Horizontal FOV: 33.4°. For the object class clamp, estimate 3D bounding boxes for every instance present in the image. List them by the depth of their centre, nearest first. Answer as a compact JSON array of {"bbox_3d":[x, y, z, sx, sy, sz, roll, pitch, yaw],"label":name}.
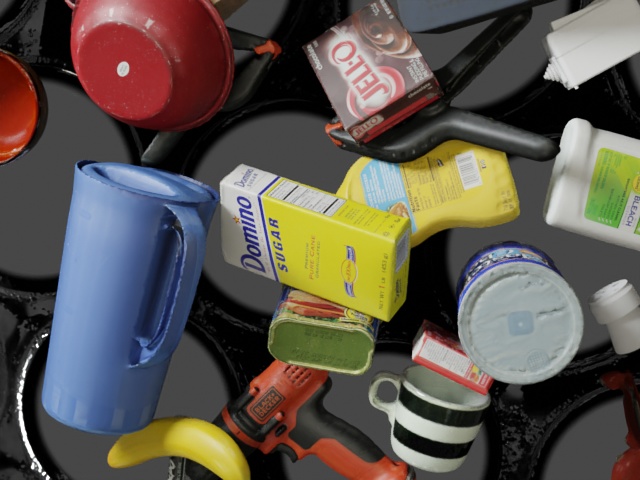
[{"bbox_3d":[0.107,-0.129,0.959,0.210,0.036,0.164,-8,60,21],"label":"clamp"},{"bbox_3d":[-0.123,-0.159,1.001,0.171,0.039,0.120,-29,98,12],"label":"clamp"}]

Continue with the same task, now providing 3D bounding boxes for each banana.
[{"bbox_3d":[-0.133,0.201,1.012,0.198,0.037,0.069,6,80,40],"label":"banana"}]

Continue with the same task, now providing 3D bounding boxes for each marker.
[{"bbox_3d":[-0.143,0.235,1.065,0.020,0.020,0.121,7,99,6],"label":"marker"}]

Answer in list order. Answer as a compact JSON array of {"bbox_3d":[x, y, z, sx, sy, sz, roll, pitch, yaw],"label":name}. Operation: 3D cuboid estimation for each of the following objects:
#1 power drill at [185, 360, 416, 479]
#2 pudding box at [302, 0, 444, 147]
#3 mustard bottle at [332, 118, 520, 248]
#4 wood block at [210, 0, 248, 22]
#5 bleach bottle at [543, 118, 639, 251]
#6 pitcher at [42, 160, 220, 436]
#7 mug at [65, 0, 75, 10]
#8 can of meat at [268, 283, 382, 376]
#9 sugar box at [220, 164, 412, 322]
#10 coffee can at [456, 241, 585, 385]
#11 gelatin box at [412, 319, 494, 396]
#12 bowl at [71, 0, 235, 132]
[{"bbox_3d":[-0.015,0.215,1.028,0.187,0.057,0.184,43,104,-1],"label":"power drill"},{"bbox_3d":[0.046,-0.152,0.953,0.090,0.039,0.113,-31,55,9],"label":"pudding box"},{"bbox_3d":[0.080,-0.041,0.979,0.192,0.058,0.096,-16,77,9],"label":"mustard bottle"},{"bbox_3d":[-0.129,-0.305,0.954,0.090,0.090,0.206,-38,92,10],"label":"wood block"},{"bbox_3d":[0.334,-0.031,0.951,0.251,0.068,0.102,14,99,2],"label":"bleach bottle"},{"bbox_3d":[-0.178,0.056,0.986,0.145,0.149,0.243,15,102,4],"label":"pitcher"},{"bbox_3d":[-0.220,-0.261,0.971,0.081,0.093,0.117,-23,87,14],"label":"mug"},{"bbox_3d":[0.006,0.076,0.986,0.102,0.084,0.057,9,120,5],"label":"can of meat"},{"bbox_3d":[-0.006,0.001,0.959,0.176,0.048,0.093,17,128,21],"label":"sugar box"},{"bbox_3d":[0.172,0.060,0.942,0.103,0.140,0.103,1,98,6],"label":"coffee can"},{"bbox_3d":[0.123,0.106,0.980,0.073,0.089,0.030,26,97,3],"label":"gelatin box"},{"bbox_3d":[-0.159,-0.158,0.934,0.162,0.055,0.162,11,124,16],"label":"bowl"}]
